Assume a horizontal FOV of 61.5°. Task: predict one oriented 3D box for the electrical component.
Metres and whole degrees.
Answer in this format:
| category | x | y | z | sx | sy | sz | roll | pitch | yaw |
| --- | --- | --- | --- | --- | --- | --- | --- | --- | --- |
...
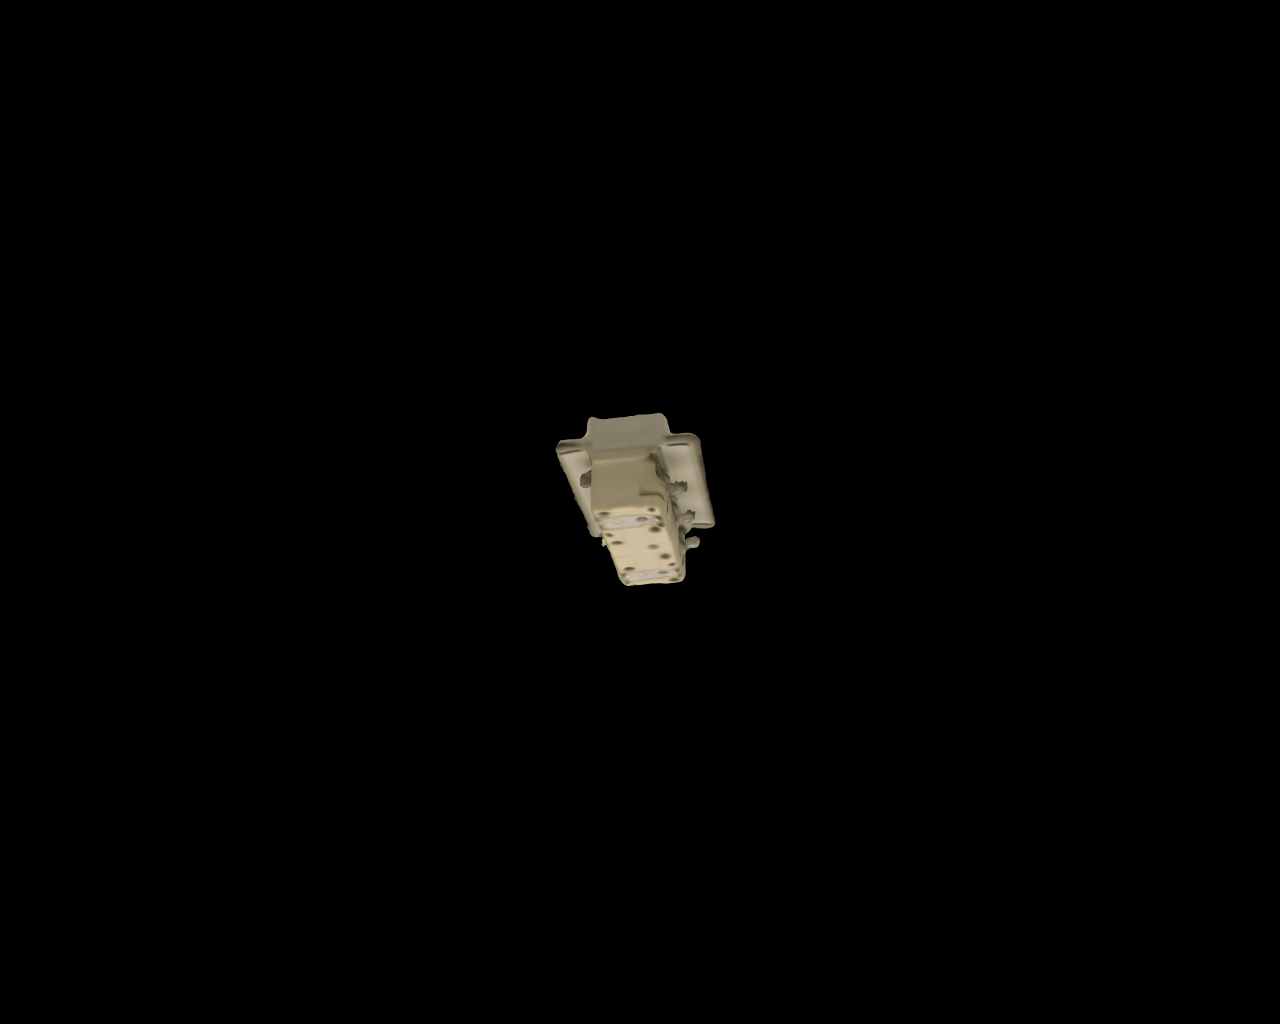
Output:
| category | x | y | z | sx | sy | sz | roll | pitch | yaw |
| --- | --- | --- | --- | --- | --- | --- | --- | --- | --- |
| electrical component | 0.001 | -0.003 | 0.650 | 0.079 | 0.063 | 0.121 | -3 | -26 | 7 |
